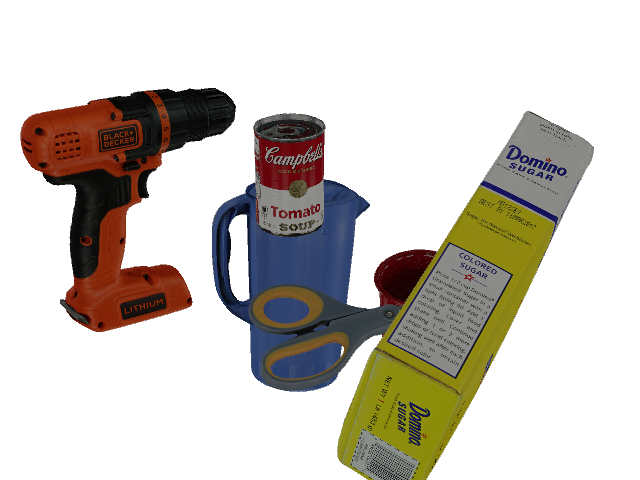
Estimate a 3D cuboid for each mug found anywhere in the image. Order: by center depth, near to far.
[{"bbox_3d":[0.111,0.063,1.094,0.117,0.081,0.093,-30,43,-31],"label":"mug"}]

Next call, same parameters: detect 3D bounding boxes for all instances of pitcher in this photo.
[{"bbox_3d":[-0.036,0.052,1.268,0.149,0.243,0.144,10,18,23],"label":"pitcher"}]

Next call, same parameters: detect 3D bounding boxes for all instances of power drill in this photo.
[{"bbox_3d":[-0.149,-0.030,0.880,0.184,0.188,0.057,-14,24,-32],"label":"power drill"}]

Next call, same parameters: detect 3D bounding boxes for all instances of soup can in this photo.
[{"bbox_3d":[-0.030,-0.063,1.027,0.068,0.102,0.068,0,27,0],"label":"soup can"}]

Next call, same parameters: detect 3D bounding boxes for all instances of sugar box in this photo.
[{"bbox_3d":[0.071,0.027,0.498,0.048,0.093,0.176,29,51,13],"label":"sugar box"}]

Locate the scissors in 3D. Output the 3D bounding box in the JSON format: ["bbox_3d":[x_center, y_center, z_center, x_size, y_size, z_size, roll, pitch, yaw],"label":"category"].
[{"bbox_3d":[0.033,0.048,0.801,0.201,0.096,0.016,-26,-32,-26],"label":"scissors"}]
